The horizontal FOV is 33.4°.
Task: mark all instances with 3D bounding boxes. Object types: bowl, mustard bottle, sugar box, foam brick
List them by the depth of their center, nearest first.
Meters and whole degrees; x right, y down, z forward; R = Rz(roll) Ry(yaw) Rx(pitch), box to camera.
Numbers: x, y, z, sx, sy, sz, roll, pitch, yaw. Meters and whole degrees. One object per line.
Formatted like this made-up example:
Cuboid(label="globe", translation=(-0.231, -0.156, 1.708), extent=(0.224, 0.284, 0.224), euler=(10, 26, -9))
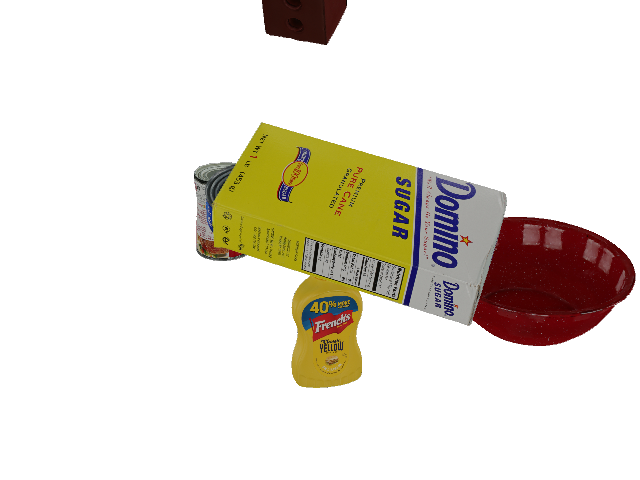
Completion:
Cuboid(label="sugar box", translation=(0.027, -0.014, 0.696), extent=(0.176, 0.048, 0.093), euler=(15, 46, 11))
Cuboid(label="foam brick", translation=(-0.013, -0.196, 0.806), extent=(0.053, 0.051, 0.078), euler=(13, -35, 14))
Cuboid(label="bowl", translation=(0.175, 0.040, 0.889), extent=(0.162, 0.055, 0.162), euler=(1, 29, -1))
Cuboid(label="mustard bottle", translation=(0.009, 0.103, 1.450), extent=(0.096, 0.192, 0.058), euler=(-5, 21, -12))

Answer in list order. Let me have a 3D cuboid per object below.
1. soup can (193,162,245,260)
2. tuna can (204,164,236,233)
Cuboid(label="soup can", translation=(-0.118, -0.036, 1.285), extent=(0.068, 0.102, 0.068), euler=(0, 26, 0))
Cuboid(label="tuna can", translation=(-0.058, -0.031, 0.931), extent=(0.086, 0.034, 0.086), euler=(1, 38, -1))
